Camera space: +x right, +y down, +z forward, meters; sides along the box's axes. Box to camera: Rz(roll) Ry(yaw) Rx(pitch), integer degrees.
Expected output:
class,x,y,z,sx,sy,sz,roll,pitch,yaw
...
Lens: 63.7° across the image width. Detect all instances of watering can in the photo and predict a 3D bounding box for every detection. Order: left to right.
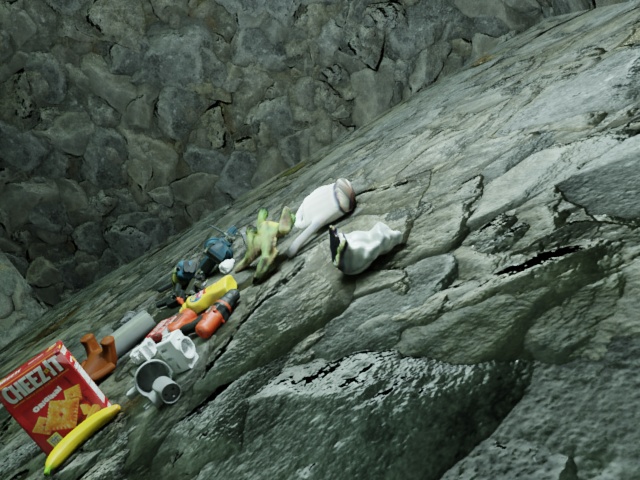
class,x,y,z,sx,sy,sz,roll,pitch,yaw
watering can,0.005,-0.084,1.671,0.222,0.102,0.356,-26,28,26

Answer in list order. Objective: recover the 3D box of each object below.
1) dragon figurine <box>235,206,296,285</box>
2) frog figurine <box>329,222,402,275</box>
class,x,y,z,sx,sy,sz,roll,pitch,yaw
dragon figurine,-0.186,0.037,1.611,0.403,0.121,0.248,-54,16,30
frog figurine,0.108,0.019,1.193,0.159,0.123,0.137,2,-3,-15
